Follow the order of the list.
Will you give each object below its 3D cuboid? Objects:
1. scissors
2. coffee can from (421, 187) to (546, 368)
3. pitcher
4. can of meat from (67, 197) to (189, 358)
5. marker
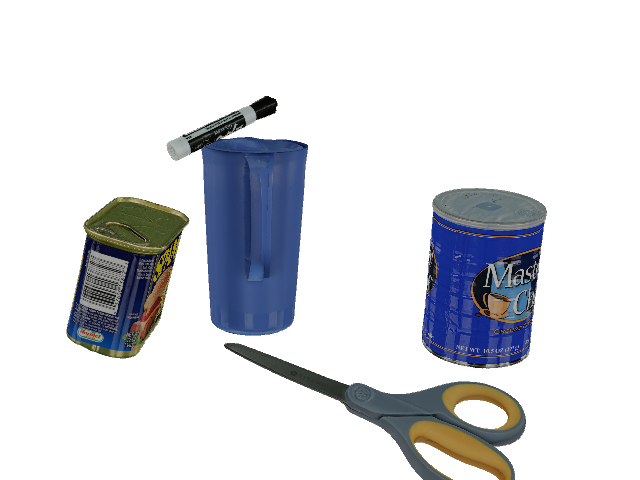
[{"bbox_3d":[0.044,0.095,0.679,0.202,0.016,0.096,32,45,26],"label":"scissors"},{"bbox_3d":[0.150,0.033,0.989,0.103,0.140,0.103,2,20,-1],"label":"coffee can"},{"bbox_3d":[-0.084,-0.006,1.342,0.145,0.243,0.148,11,16,36],"label":"pitcher"},{"bbox_3d":[-0.136,0.025,0.747,0.057,0.084,0.102,17,16,1],"label":"can of meat"},{"bbox_3d":[-0.091,-0.108,1.015,0.121,0.020,0.020,-30,15,-27],"label":"marker"}]
